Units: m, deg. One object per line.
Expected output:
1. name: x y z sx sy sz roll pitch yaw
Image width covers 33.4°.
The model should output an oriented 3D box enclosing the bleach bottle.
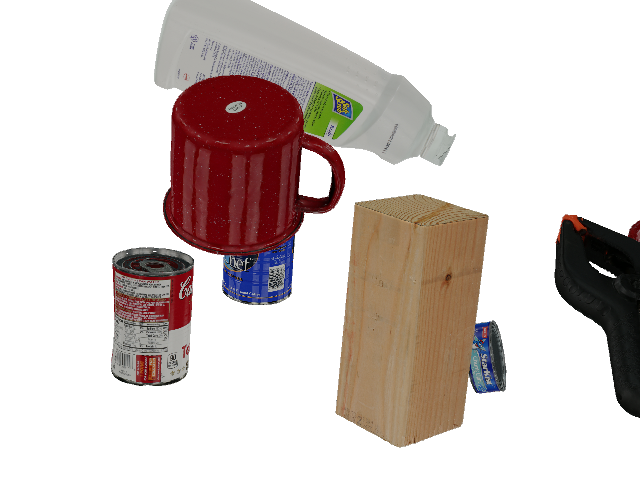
1. bleach bottle: -0.010 -0.123 0.885 0.251 0.068 0.103 26 -36 2

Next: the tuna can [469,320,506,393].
1. tuna can: 0.199 0.141 1.290 0.034 0.086 0.086 -9 -3 17

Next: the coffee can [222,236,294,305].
1. coffee can: -0.087 0.007 1.518 0.103 0.140 0.103 4 24 -2

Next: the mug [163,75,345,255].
1. mug: -0.042 -0.048 0.674 0.117 0.081 0.093 13 41 7

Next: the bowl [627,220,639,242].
1. bowl: 0.400 0.020 1.102 0.162 0.055 0.162 -4 22 1

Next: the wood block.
1. wood block: 0.083 0.071 0.981 0.090 0.206 0.090 -9 21 -42

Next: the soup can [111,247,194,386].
1. soup can: -0.143 0.064 0.903 0.068 0.102 0.068 4 16 -1

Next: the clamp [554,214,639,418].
1. clamp: 0.225 0.044 0.733 0.120 0.039 0.171 -3 45 -19
